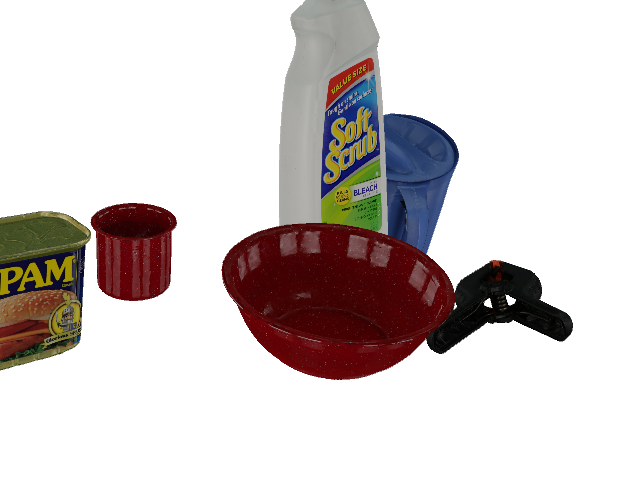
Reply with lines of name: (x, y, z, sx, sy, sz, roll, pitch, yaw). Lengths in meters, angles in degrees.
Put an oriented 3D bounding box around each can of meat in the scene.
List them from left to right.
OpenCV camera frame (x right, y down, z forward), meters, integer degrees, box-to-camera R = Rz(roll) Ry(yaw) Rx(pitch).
can of meat: (-0.205, 0.034, 0.701, 0.101, 0.084, 0.058, -12, 30, -41)

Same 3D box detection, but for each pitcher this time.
pitcher: (0.065, -0.004, 1.167, 0.145, 0.243, 0.149, 26, 41, 20)

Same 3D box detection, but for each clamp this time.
clamp: (0.168, 0.056, 0.949, 0.120, 0.039, 0.171, 1, 21, 18)

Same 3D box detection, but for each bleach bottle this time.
bleach bottle: (0.005, -0.101, 0.896, 0.102, 0.251, 0.068, -18, 26, -32)

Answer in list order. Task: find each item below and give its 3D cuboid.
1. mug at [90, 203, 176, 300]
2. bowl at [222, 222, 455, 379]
mug: (-0.215, 0.010, 1.190, 0.093, 0.081, 0.117, -19, 35, -39)
bowl: (0.010, 0.048, 0.744, 0.162, 0.055, 0.162, 5, 28, -3)
